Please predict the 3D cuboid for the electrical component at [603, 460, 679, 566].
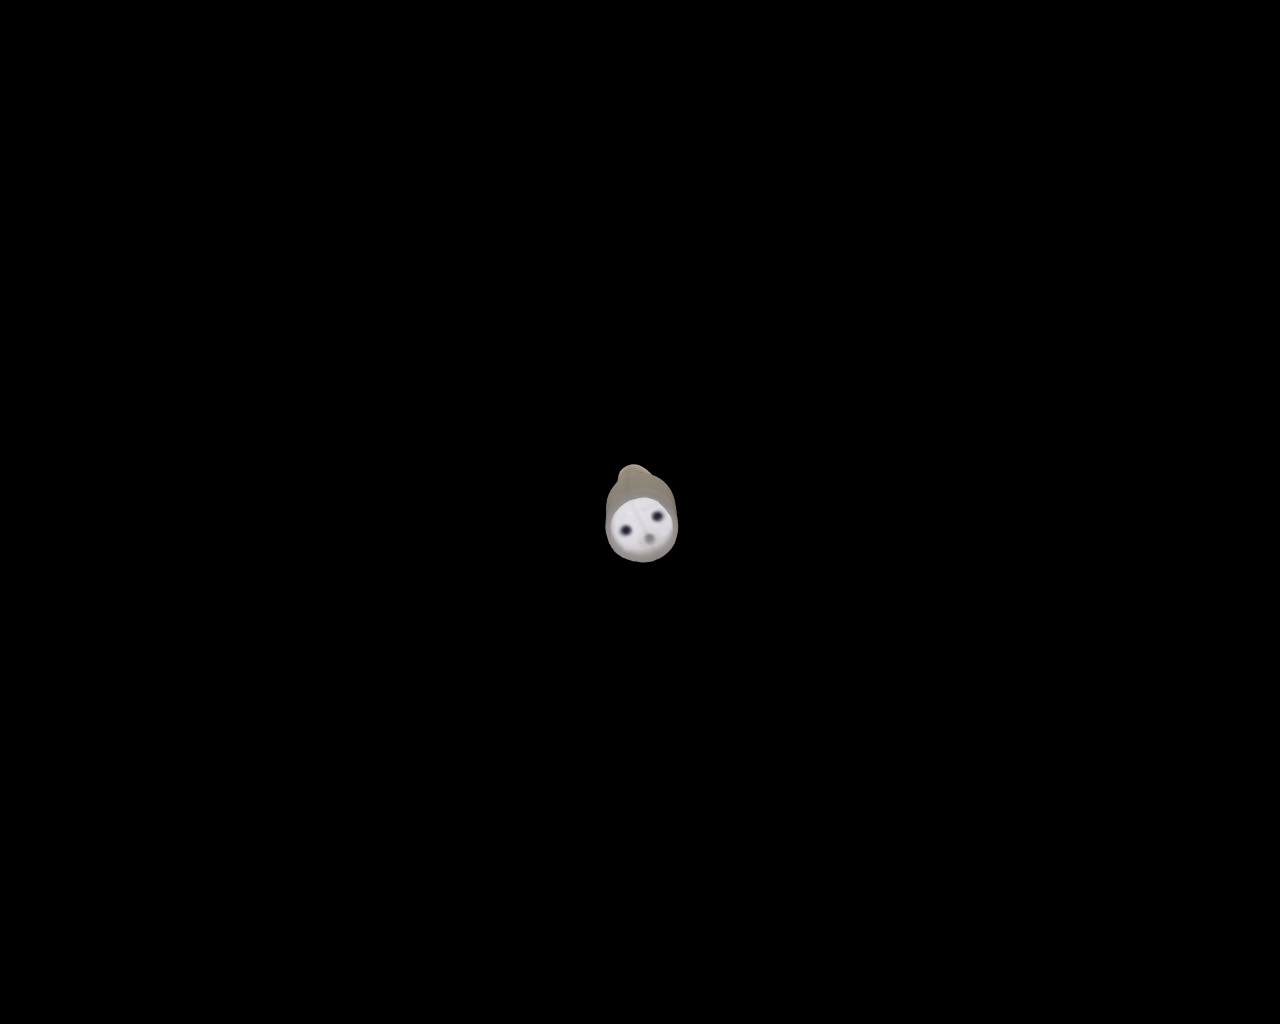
[{"bbox_3d":[0.001,-0.003,0.650,0.043,0.043,0.081,0,19,0],"label":"electrical component"}]
